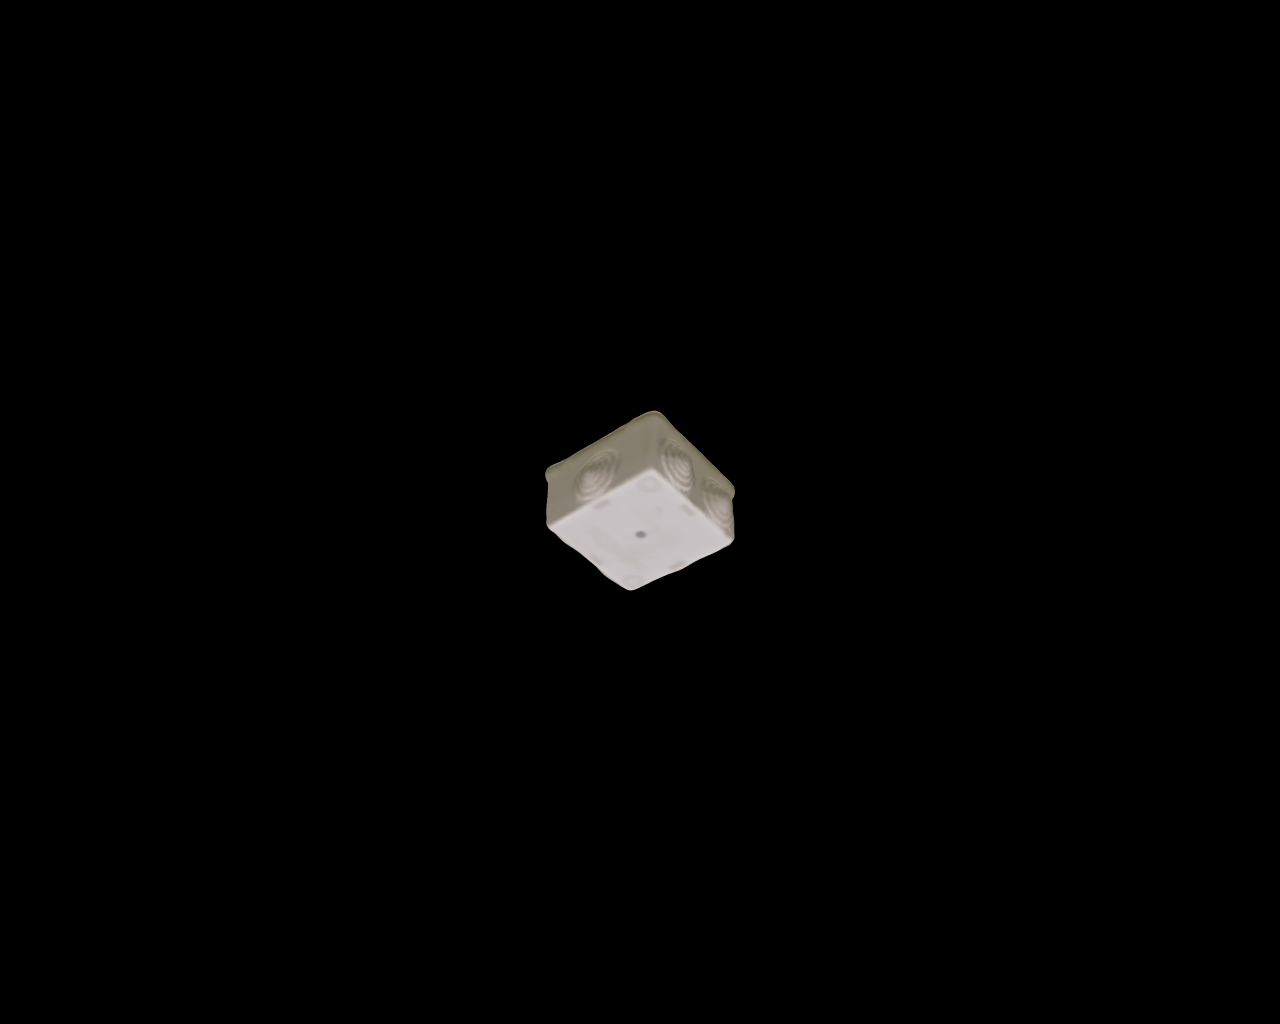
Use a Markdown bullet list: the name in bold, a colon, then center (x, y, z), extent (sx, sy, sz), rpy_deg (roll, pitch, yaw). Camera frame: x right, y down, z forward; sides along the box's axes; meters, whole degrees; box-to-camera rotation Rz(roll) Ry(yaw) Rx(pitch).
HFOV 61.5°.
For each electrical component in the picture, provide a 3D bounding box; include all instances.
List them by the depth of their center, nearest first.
- **electrical component**: center (0.001, -0.003, 0.650), extent (0.099, 0.048, 0.099), rpy_deg (-27, -49, 26)
